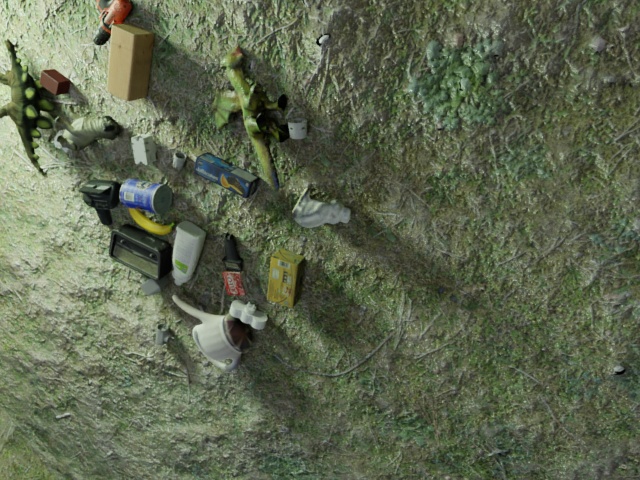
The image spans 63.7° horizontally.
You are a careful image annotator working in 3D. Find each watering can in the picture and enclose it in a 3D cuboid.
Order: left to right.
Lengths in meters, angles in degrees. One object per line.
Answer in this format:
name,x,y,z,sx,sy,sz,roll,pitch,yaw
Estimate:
watering can,-0.381,0.321,1.854,0.222,0.106,0.345,-24,101,29

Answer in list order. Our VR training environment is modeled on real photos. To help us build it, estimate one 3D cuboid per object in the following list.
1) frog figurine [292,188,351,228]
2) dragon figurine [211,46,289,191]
frog figurine,0.005,-0.076,1.511,0.159,0.125,0.135,31,154,-2
dragon figurine,-0.221,-0.354,1.516,0.244,0.123,0.403,17,117,36
